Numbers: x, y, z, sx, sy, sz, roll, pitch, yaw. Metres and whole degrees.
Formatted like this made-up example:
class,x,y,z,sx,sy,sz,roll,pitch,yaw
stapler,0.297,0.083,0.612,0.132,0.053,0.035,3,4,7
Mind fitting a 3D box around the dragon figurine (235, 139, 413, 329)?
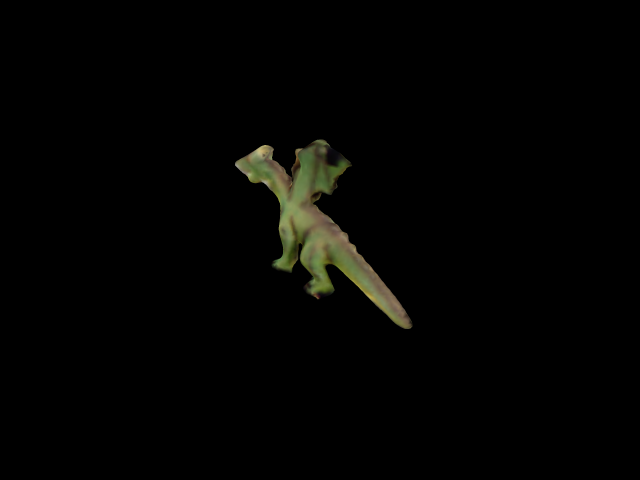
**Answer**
class,x,y,z,sx,sy,sz,roll,pitch,yaw
dragon figurine,0.003,-0.043,0.850,0.414,0.237,0.124,29,43,35
